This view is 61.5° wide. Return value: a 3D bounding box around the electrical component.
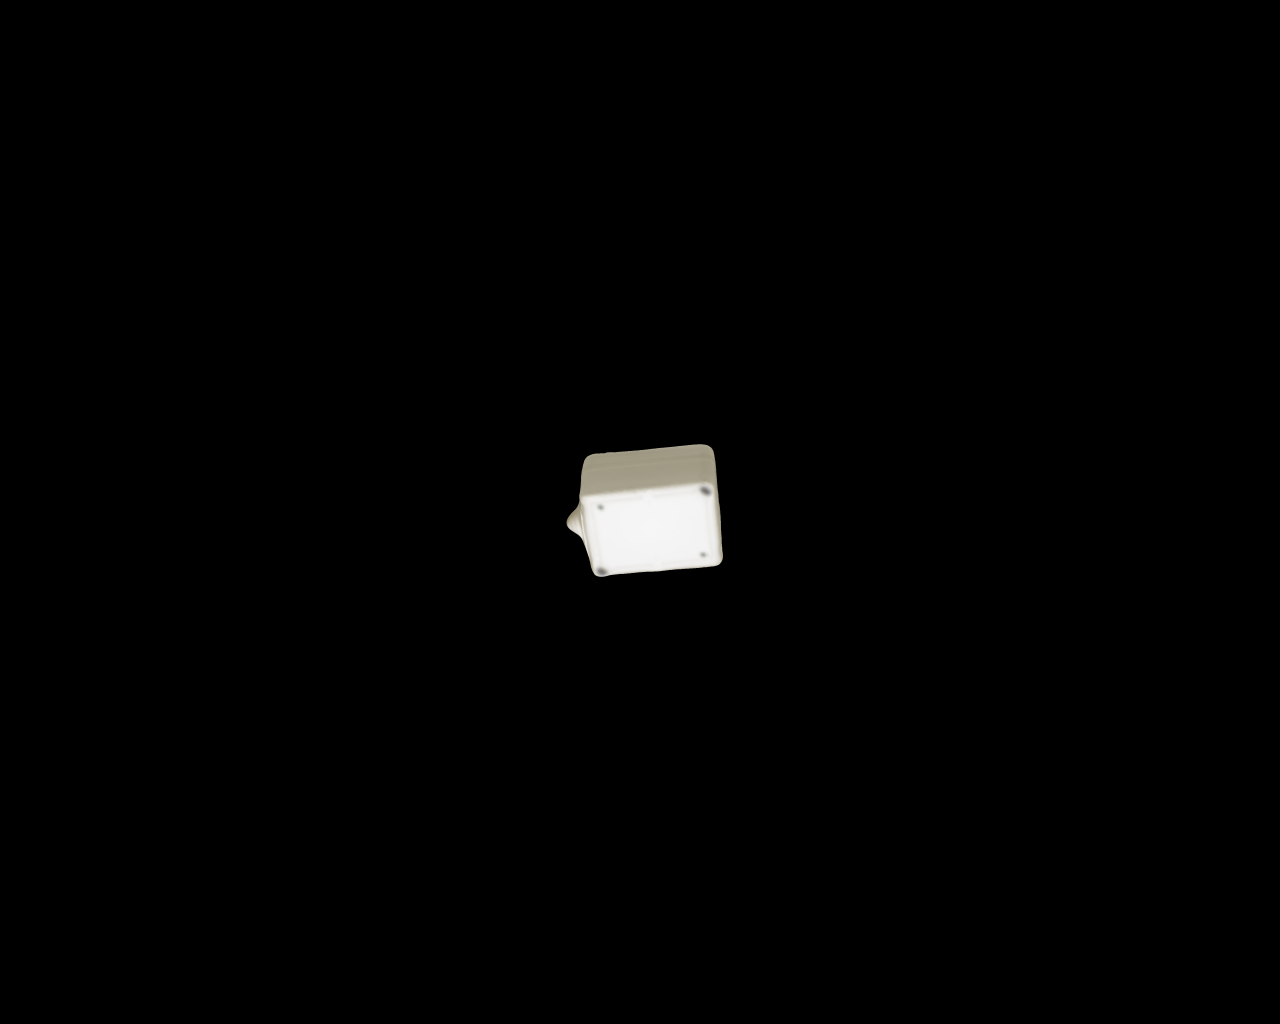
[{"bbox_3d":[0.001,-0.003,0.650,0.096,0.061,0.061,-5,31,3],"label":"electrical component"}]
